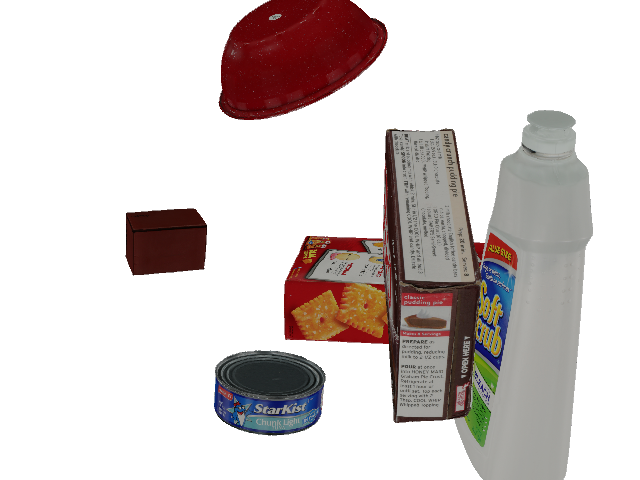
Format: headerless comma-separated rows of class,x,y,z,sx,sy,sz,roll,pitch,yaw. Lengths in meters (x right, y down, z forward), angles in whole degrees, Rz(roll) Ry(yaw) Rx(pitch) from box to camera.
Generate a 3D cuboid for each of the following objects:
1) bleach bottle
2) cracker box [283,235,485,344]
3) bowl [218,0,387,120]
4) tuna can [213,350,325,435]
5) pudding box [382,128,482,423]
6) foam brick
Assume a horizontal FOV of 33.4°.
bleach bottle,0.133,0.035,0.687,0.068,0.251,0.102,-3,29,-6
cracker box,0.078,0.052,1.099,0.214,0.072,0.164,3,16,6
bowl,-0.026,-0.172,0.924,0.162,0.055,0.162,-20,31,13
tuna can,-0.040,0.118,0.829,0.086,0.034,0.086,4,17,-2
pudding box,0.049,0.015,0.503,0.039,0.090,0.113,-3,41,0
foam brick,-0.163,0.000,1.121,0.078,0.051,0.053,-4,23,-17
